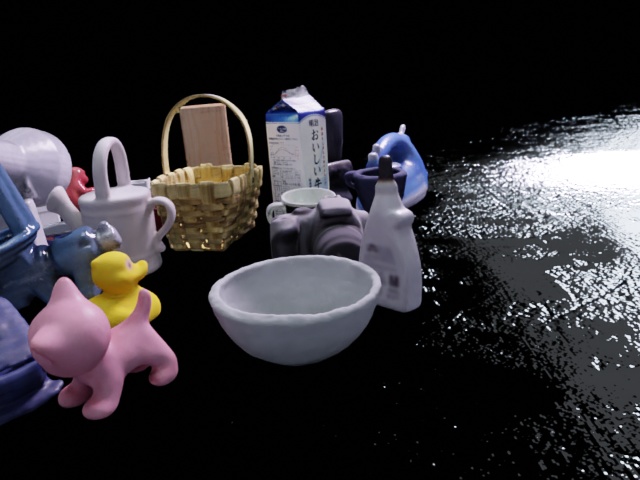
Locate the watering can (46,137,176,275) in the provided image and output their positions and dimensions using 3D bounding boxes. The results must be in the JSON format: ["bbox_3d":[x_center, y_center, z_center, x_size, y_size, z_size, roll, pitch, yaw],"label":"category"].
[{"bbox_3d":[-0.297,-0.047,0.814,0.173,0.194,0.100,-9,18,-16],"label":"watering can"}]

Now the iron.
[{"bbox_3d":[0.128,-0.136,1.093,0.118,0.141,0.259,4,19,24],"label":"iron"}]

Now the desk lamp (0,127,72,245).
[{"bbox_3d":[-0.446,-0.052,0.828,0.118,0.214,0.203,-3,17,3],"label":"desk lamp"}]

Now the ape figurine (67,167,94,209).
[{"bbox_3d":[-0.525,-0.114,1.251,0.077,0.092,0.076,13,24,42],"label":"ape figurine"}]

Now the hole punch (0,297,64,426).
[{"bbox_3d":[-0.296,0.106,0.494,0.100,0.091,0.109,10,22,37],"label":"hole punch"}]

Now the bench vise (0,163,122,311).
[{"bbox_3d":[-0.355,-0.015,0.679,0.208,0.220,0.121,-14,20,-29],"label":"bench vise"}]

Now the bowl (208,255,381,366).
[{"bbox_3d":[-0.022,0.075,0.562,0.167,0.075,0.167,-4,17,1],"label":"bowl"}]

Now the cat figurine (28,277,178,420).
[{"bbox_3d":[-0.192,0.085,0.494,0.067,0.118,0.128,9,21,35],"label":"cat figurine"}]

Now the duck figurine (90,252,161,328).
[{"bbox_3d":[-0.236,0.057,0.648,0.105,0.086,0.077,-18,22,-39],"label":"duck figurine"}]

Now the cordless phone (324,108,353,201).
[{"bbox_3d":[-0.004,-0.160,1.126,0.093,0.185,0.148,12,24,42],"label":"cordless phone"}]

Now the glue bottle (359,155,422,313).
[{"bbox_3d":[0.077,-0.009,0.643,0.037,0.173,0.077,-19,23,-40],"label":"glue bottle"}]

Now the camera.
[{"bbox_3d":[0.007,0.003,0.744,0.143,0.101,0.136,-5,17,-4],"label":"camera"}]

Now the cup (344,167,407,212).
[{"bbox_3d":[0.091,-0.072,0.975,0.117,0.095,0.092,9,22,36],"label":"cup"}]
